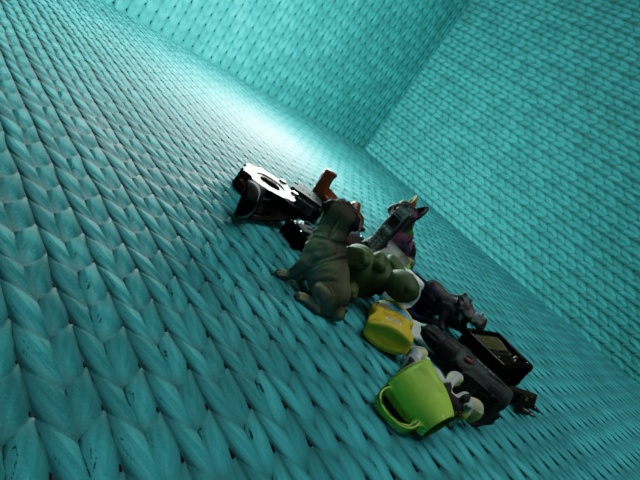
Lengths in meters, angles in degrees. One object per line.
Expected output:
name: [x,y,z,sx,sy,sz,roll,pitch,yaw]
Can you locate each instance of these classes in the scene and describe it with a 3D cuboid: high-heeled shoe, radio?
high-heeled shoe: [-0.106,-0.069,1.182,0.145,0.086,0.249,20,4,-8]
radio: [0.426,0.289,1.316,0.229,0.073,0.131,15,25,-50]

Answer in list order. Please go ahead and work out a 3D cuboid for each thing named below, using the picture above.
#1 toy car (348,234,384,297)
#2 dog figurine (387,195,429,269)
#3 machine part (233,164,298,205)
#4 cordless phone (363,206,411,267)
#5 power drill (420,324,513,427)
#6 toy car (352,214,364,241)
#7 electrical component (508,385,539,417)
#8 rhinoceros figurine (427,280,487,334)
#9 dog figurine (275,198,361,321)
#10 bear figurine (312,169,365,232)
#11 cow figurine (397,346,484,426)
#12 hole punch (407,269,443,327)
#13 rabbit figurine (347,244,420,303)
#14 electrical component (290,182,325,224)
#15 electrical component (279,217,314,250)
toy car: [0.093,0.058,1.291,0.089,0.053,0.202,13,36,-25]
dog figurine: [0.247,-0.019,1.565,0.191,0.219,0.109,26,22,-29]
machine part: [-0.138,-0.129,1.373,0.179,0.056,0.179,32,17,-11]
cordless phone: [0.203,0.010,1.451,0.088,0.184,0.147,24,19,-49]
power drill: [0.287,0.275,1.087,0.232,0.086,0.207,41,9,6]
toy car: [0.065,-0.037,1.450,0.109,0.103,0.162,30,19,-23]
electrical component: [0.464,0.370,1.233,0.078,0.045,0.102,12,0,29]
rhinoceros figurine: [0.347,0.179,1.405,0.191,0.112,0.073,38,12,35]
dog figurine: [0.032,0.035,1.017,0.172,0.190,0.121,42,17,14]
bear figurine: [0.066,-0.111,1.617,0.196,0.132,0.120,29,-1,-3]
cow figurine: [0.213,0.269,0.947,0.167,0.068,0.098,36,21,11]
hole punch: [0.254,0.143,1.361,0.142,0.092,0.115,43,13,34]
rabbit figurine: [0.130,0.087,1.144,0.170,0.121,0.159,23,10,15]
electrical component: [-0.043,-0.103,1.496,0.115,0.058,0.134,32,16,-7]
electrical component: [-0.030,-0.005,1.260,0.119,0.047,0.075,17,26,-45]
